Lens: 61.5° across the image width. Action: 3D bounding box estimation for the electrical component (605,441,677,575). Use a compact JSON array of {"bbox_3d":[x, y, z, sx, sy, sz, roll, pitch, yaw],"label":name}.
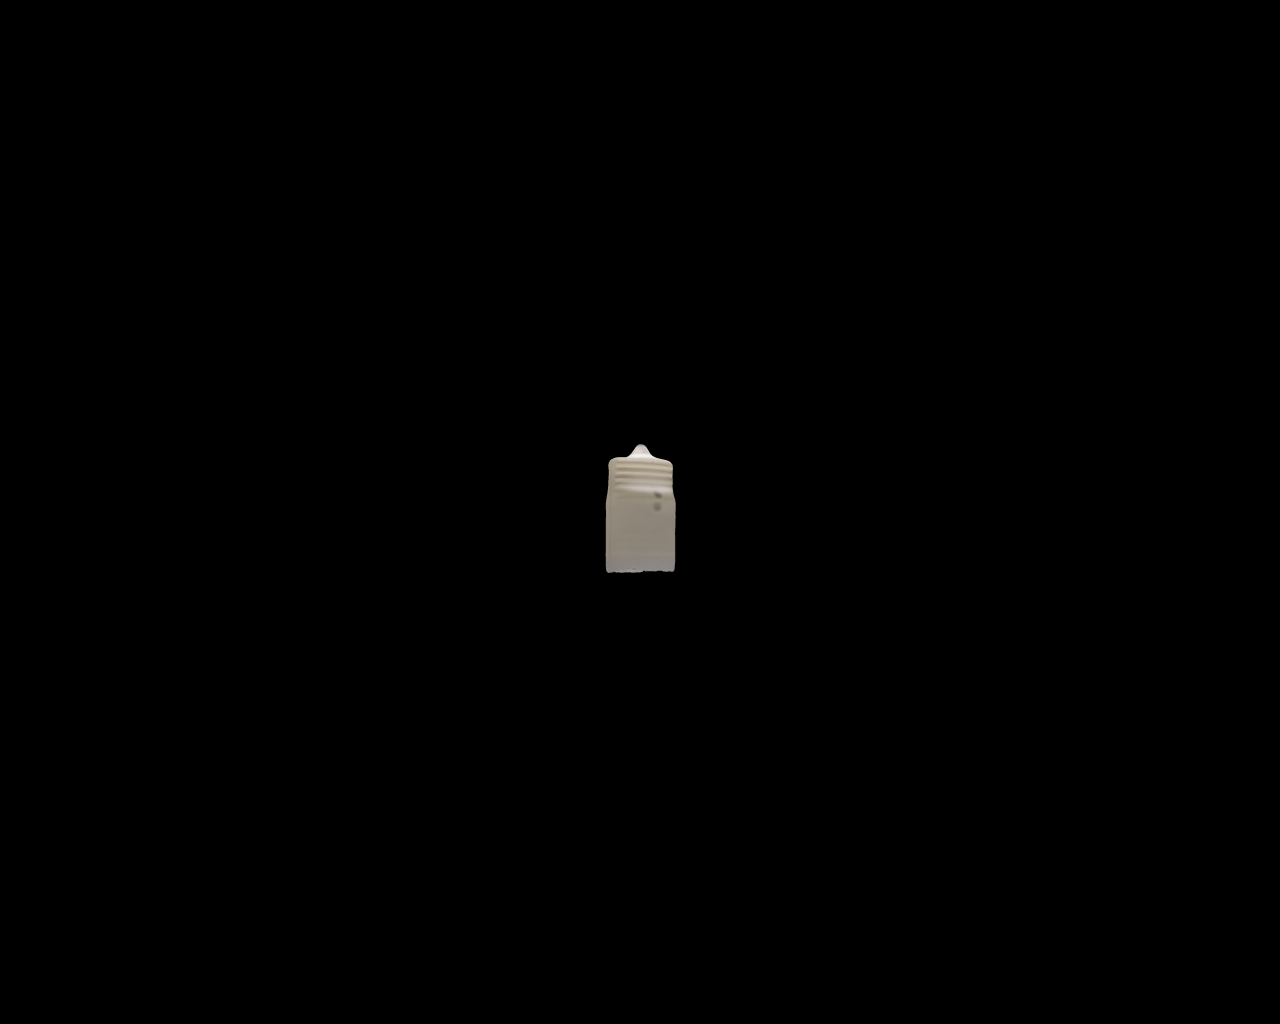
[{"bbox_3d":[0.001,-0.003,0.650,0.043,0.081,0.043,0,-5,0],"label":"electrical component"}]
